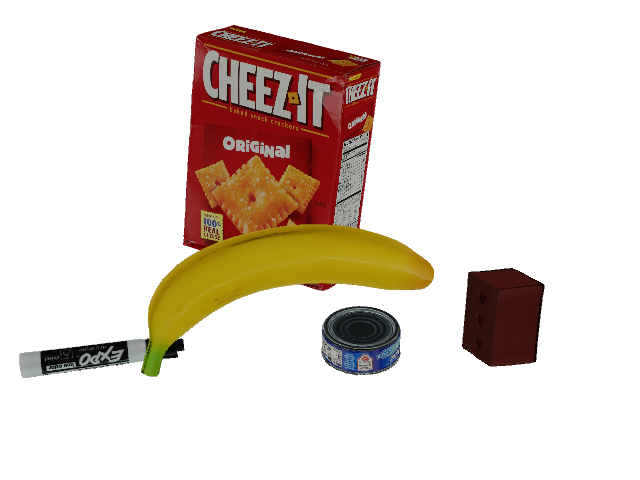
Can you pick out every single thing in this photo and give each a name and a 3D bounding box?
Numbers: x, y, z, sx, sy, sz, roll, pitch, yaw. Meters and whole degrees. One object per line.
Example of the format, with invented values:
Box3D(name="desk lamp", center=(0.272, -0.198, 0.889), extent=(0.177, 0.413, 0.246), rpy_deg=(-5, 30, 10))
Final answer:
Box3D(name="marker", center=(-0.163, 0.086, 0.801), extent=(0.121, 0.020, 0.020), rpy_deg=(-7, 1, -9))
Box3D(name="banana", center=(-0.026, 0.023, 0.673), extent=(0.197, 0.069, 0.037), rpy_deg=(-17, 30, -7))
Box3D(name="tuna can", center=(0.044, 0.106, 1.149), extent=(0.086, 0.034, 0.086), rpy_deg=(0, 29, 0))
Box3D(name="cracker box", center=(-0.042, -0.077, 1.000), extent=(0.164, 0.214, 0.072), rpy_deg=(19, 27, 25))
Box3D(name="foam brick", center=(0.167, 0.070, 0.983), extent=(0.051, 0.078, 0.053), rpy_deg=(-5, 18, -24))
